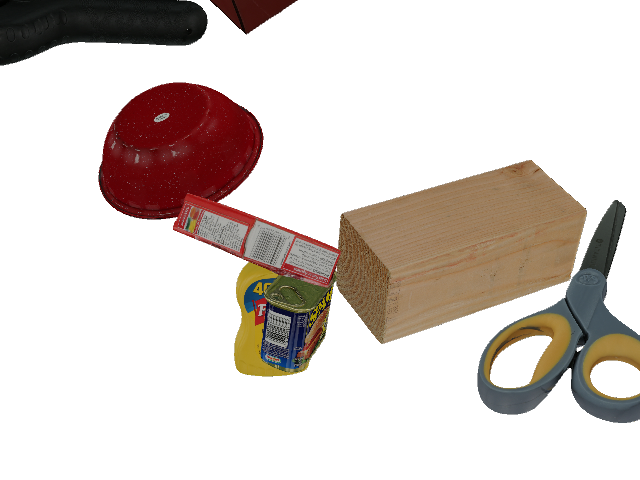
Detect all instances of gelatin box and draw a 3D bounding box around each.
[{"bbox_3d":[-0.041,0.001,0.711,0.073,0.030,0.089,21,-1,43],"label":"gelatin box"}]

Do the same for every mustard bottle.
[{"bbox_3d":[-0.058,0.075,1.347,0.096,0.192,0.058,0,21,-9],"label":"mustard bottle"}]

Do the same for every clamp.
[{"bbox_3d":[-0.163,-0.134,0.603,0.171,0.039,0.120,-11,32,-28],"label":"clamp"}]

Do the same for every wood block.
[{"bbox_3d":[0.127,0.008,0.978,0.205,0.090,0.091,-16,43,-22],"label":"wood block"}]

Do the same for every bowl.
[{"bbox_3d":[-0.137,-0.095,0.980,0.162,0.162,0.055,0,-41,18],"label":"bowl"}]

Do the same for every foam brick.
[{"bbox_3d":[-0.043,-0.198,0.765,0.078,0.053,0.051,-37,-31,-10],"label":"foam brick"}]

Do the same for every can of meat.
[{"bbox_3d":[-0.025,0.082,1.155,0.057,0.084,0.102,17,29,15],"label":"can of meat"}]

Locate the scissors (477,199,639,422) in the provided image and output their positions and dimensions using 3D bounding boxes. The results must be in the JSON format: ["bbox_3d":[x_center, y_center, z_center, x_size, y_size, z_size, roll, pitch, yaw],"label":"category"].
[{"bbox_3d":[0.157,0.035,0.566,0.096,0.016,0.201,19,40,35],"label":"scissors"}]
